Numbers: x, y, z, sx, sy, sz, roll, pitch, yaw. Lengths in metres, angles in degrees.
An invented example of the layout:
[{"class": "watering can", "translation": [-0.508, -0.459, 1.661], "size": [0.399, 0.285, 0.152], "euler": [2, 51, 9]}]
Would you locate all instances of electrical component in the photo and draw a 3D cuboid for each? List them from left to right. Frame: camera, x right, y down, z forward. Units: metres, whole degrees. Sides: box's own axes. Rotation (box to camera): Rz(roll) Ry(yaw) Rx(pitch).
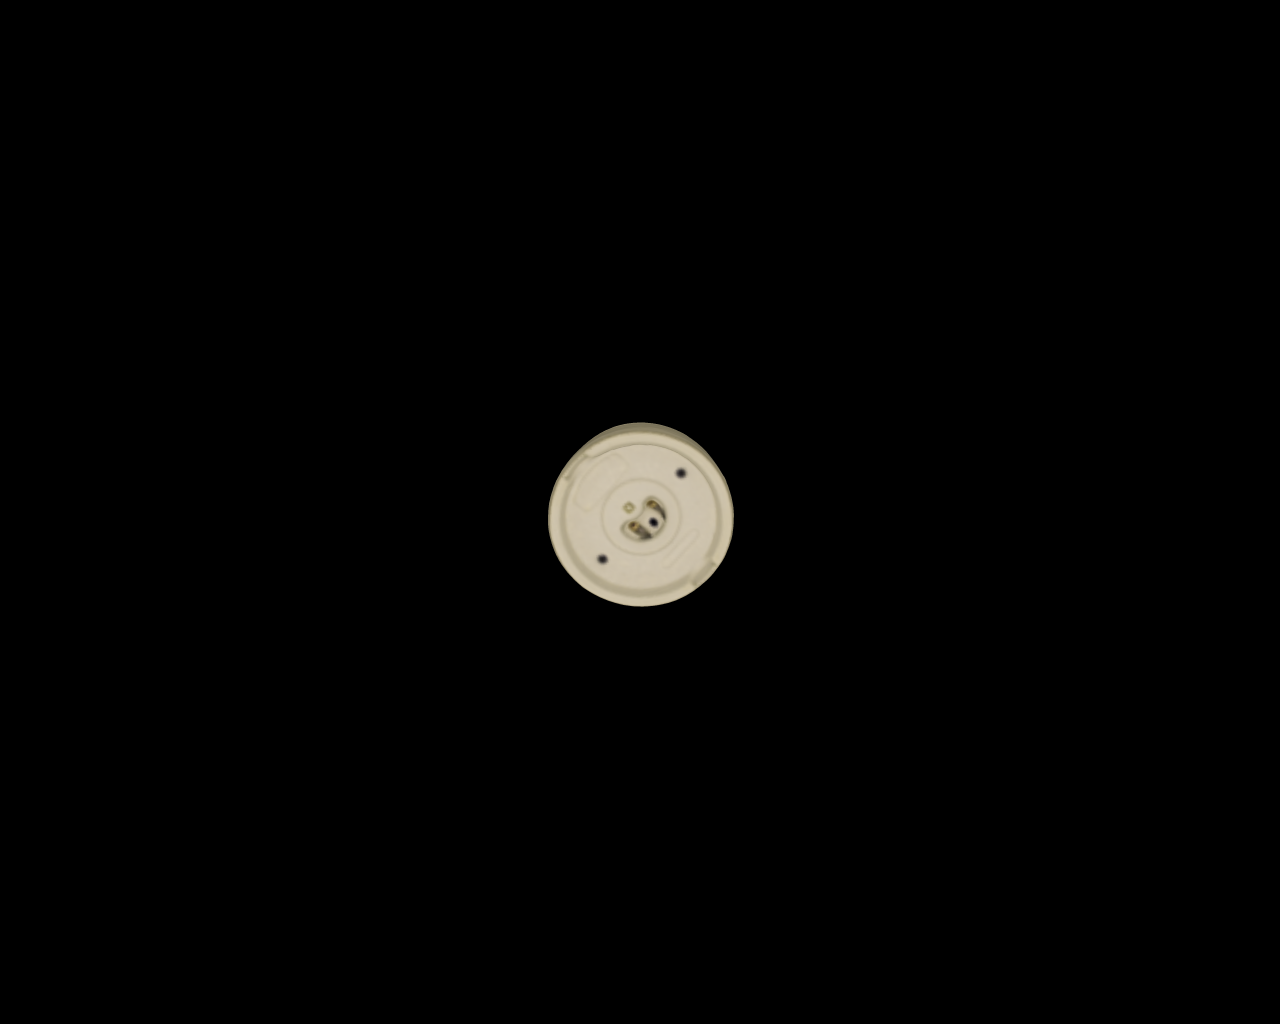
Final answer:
[{"class": "electrical component", "translation": [0.001, -0.003, 0.650], "size": [0.108, 0.108, 0.060], "euler": [0, 16, 0]}]
